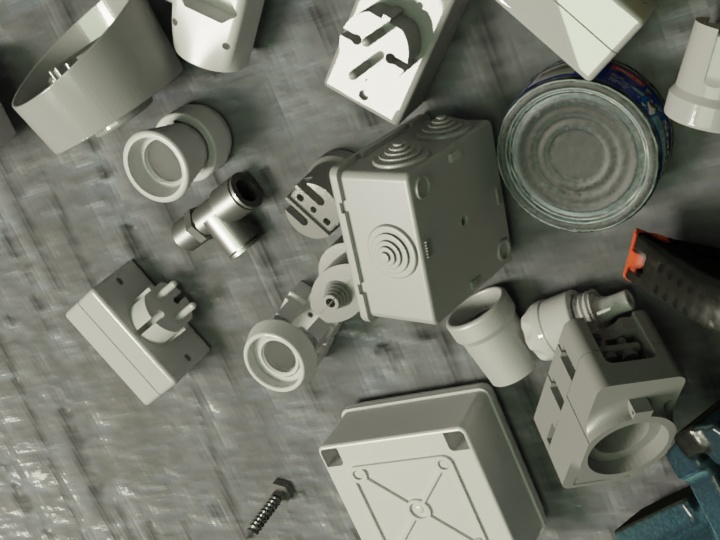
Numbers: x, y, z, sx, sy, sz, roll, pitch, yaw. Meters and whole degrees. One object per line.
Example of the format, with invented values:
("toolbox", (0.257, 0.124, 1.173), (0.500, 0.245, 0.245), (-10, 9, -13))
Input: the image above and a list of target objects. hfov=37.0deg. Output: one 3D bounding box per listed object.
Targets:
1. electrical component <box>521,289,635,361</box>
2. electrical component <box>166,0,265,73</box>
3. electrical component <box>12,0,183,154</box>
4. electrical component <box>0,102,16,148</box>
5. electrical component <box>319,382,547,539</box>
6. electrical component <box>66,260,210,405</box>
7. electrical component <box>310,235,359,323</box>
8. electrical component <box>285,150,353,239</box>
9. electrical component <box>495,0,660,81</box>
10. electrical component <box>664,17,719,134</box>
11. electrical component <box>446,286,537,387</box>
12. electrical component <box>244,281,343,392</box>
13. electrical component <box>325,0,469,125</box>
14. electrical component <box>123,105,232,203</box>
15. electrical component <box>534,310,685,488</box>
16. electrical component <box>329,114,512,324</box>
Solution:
("electrical component", (0.123, 0.027, 0.597), (0.061, 0.035, 0.035), (-25, 104, 32))
("electrical component", (-0.089, -0.160, 0.592), (0.079, 0.043, 0.077), (27, 125, 10))
("electrical component", (-0.153, -0.114, 0.619), (0.099, 0.099, 0.064), (-21, 112, 33))
("electrical component", (-0.275, -0.089, 0.692), (0.099, 0.099, 0.064), (-15, 115, 31))
("electrical component", (0.047, 0.135, 0.679), (0.109, 0.056, 0.108), (-14, 110, 31))
("electrical component", (-0.138, 0.033, 0.720), (0.076, 0.047, 0.083), (-37, 97, 36))
("electrical component", (0.000, 0.000, 0.613), (0.043, 0.081, 0.043), (12, 121, 20))
("electrical component", (-0.018, -0.043, 0.620), (0.040, 0.046, 0.040), (12, 121, 20))
("electrical component", (0.112, -0.142, 0.501), (0.066, 0.047, 0.076), (41, 126, 0))
("electrical component", (0.169, -0.092, 0.507), (0.040, 0.040, 0.046), (17, 117, 17))
("electrical component", (0.078, 0.039, 0.622), (0.040, 0.040, 0.046), (-24, 109, 34))
("electrical component", (-0.042, 0.044, 0.674), (0.048, 0.055, 0.066), (32, 126, 7))
("electrical component", (0.014, -0.117, 0.545), (0.047, 0.075, 0.083), (31, 126, 8))
("electrical component", (-0.108, -0.071, 0.643), (0.045, 0.055, 0.045), (12, 121, 20))
("electrical component", (0.134, 0.074, 0.583), (0.050, 0.055, 0.089), (-6, 136, -13))
("electrical component", (0.036, -0.028, 0.571), (0.048, 0.100, 0.099), (6, 119, 37))
